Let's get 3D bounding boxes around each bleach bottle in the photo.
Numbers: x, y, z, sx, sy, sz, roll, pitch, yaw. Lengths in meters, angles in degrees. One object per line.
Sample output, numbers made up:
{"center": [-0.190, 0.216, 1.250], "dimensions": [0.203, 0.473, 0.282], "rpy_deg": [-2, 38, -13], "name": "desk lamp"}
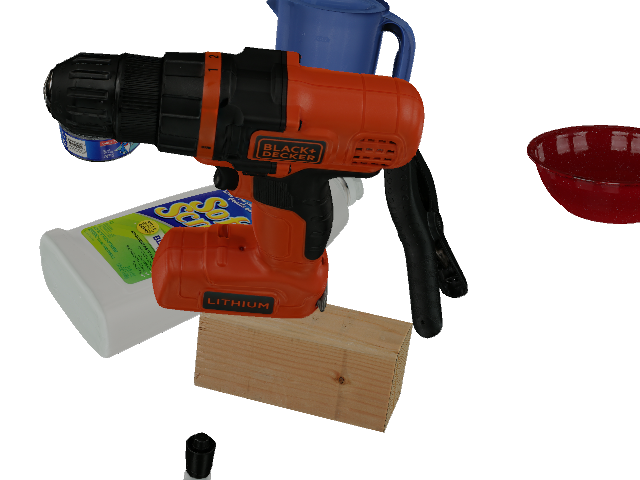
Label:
{"center": [-0.077, -0.005, 0.815], "dimensions": [0.250, 0.068, 0.103], "rpy_deg": [-25, 55, -29], "name": "bleach bottle"}

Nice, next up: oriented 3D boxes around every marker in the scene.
{"center": [-0.082, 0.173, 0.690], "dimensions": [0.020, 0.121, 0.020], "rpy_deg": [7, 31, -4], "name": "marker"}

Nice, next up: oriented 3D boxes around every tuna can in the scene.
{"center": [-0.227, -0.119, 1.103], "dimensions": [0.086, 0.034, 0.086], "rpy_deg": [1, 44, -1], "name": "tuna can"}

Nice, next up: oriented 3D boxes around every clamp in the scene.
{"center": [0.086, -0.003, 0.921], "dimensions": [0.039, 0.171, 0.120], "rpy_deg": [-16, 18, 18], "name": "clamp"}

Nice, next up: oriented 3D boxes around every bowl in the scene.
{"center": [0.272, -0.058, 0.994], "dimensions": [0.162, 0.055, 0.162], "rpy_deg": [-1, 25, 0], "name": "bowl"}

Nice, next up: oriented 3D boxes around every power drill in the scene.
{"center": [-0.051, -0.027, 0.576], "dimensions": [0.184, 0.057, 0.188], "rpy_deg": [6, -33, -7], "name": "power drill"}

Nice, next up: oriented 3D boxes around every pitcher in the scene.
{"center": [0.012, -0.179, 1.298], "dimensions": [0.144, 0.243, 0.149], "rpy_deg": [-5, 28, -25], "name": "pitcher"}

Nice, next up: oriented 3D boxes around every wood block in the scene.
{"center": [-0.018, 0.119, 1.115], "dimensions": [0.206, 0.091, 0.090], "rpy_deg": [13, 23, 12], "name": "wood block"}
